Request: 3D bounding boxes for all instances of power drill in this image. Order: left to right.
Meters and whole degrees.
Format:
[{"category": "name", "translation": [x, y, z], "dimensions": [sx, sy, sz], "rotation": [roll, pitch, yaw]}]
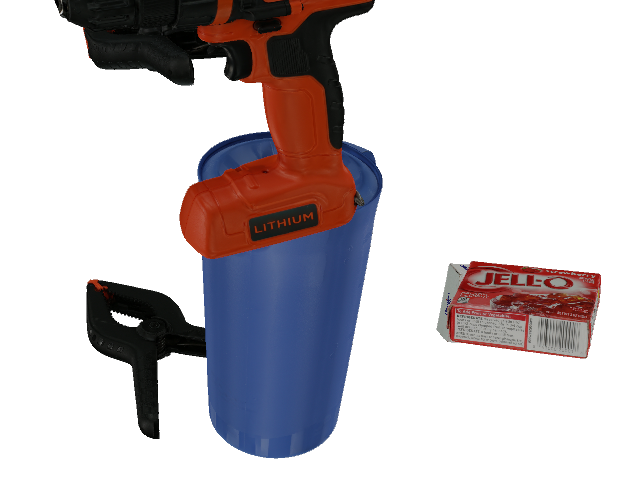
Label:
[{"category": "power drill", "translation": [-0.044, -0.083, 0.580], "dimensions": [0.184, 0.188, 0.057], "rotation": [-13, 39, -19]}]

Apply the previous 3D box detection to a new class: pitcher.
[{"category": "pitcher", "translation": [-0.024, 0.043, 0.833], "dimensions": [0.149, 0.243, 0.145], "rotation": [-2, 34, -11]}]

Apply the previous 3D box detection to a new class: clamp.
[{"category": "clamp", "translation": [-0.146, 0.093, 1.011], "dimensions": [0.164, 0.036, 0.210], "rotation": [-20, 41, -34]}, {"category": "clamp", "translation": [-0.117, -0.157, 0.855], "dimensions": [0.172, 0.039, 0.120], "rotation": [20, 28, 41]}]

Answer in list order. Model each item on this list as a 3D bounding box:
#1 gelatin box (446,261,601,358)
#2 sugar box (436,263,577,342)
[{"category": "gelatin box", "translation": [0.133, 0.042, 0.692], "dimensions": [0.089, 0.030, 0.073], "rotation": [6, 23, 18]}, {"category": "sugar box", "translation": [0.240, 0.083, 1.325], "dimensions": [0.176, 0.093, 0.048], "rotation": [3, 19, -15]}]
